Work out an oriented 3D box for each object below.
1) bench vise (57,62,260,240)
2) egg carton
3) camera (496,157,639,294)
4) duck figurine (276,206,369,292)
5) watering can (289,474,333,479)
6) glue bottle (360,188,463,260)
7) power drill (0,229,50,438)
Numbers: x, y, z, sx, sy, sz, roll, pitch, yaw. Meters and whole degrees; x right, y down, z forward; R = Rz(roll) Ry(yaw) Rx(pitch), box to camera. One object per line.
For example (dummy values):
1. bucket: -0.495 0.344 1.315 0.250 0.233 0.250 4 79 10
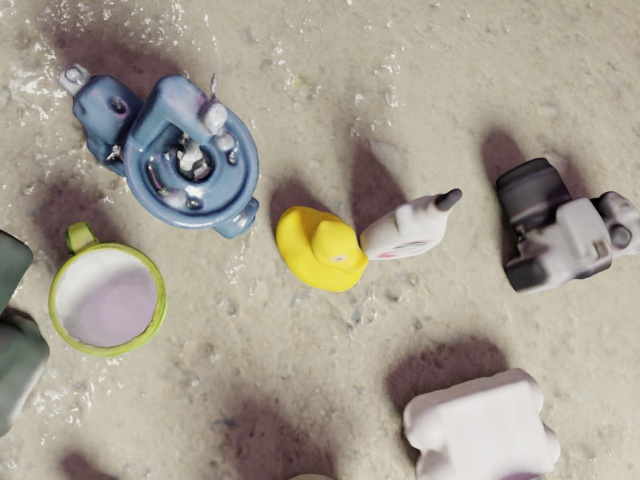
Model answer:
1. bench vise: -0.144 -0.086 0.493 0.207 0.219 0.121 18 73 -6
2. egg carton: 0.157 0.192 0.562 0.150 0.069 0.107 -12 79 -14
3. camera: 0.265 -0.027 0.623 0.143 0.100 0.137 -21 81 -16
4. duck figurine: 0.005 0.002 0.571 0.104 0.086 0.077 41 72 1
5. watering can: 0.013 0.247 0.453 0.173 0.194 0.101 -38 85 -17
6. glue bottle: 0.094 -0.017 0.548 0.078 0.173 0.037 -10 78 -13
7. power drill: -0.281 0.105 0.423 0.075 0.208 0.230 23 73 -4
